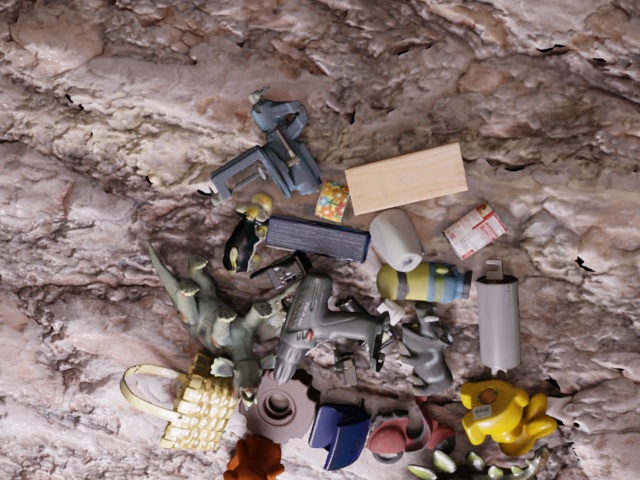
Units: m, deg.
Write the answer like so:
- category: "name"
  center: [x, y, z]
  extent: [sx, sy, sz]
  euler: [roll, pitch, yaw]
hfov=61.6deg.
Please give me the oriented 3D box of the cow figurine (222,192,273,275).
- category: "cow figurine"
  center: [-0.147, -0.014, 1.072]
  extent: [0.068, 0.098, 0.167]
  euler: [21, 103, 12]

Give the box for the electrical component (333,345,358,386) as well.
- category: "electrical component"
  center: [0.050, 0.254, 1.088]
  extent: [0.045, 0.102, 0.078]
  euler: [-7, 90, 2]

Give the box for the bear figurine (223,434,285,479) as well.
- category: "bear figurine"
  center: [-0.144, 0.495, 1.115]
  extent: [0.120, 0.196, 0.132]
  euler: [27, 104, 1]

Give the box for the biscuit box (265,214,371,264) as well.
- category: "biscuit box"
  center: [-0.002, -0.003, 1.068]
  extent: [0.203, 0.059, 0.062]
  euler: [11, 101, 8]

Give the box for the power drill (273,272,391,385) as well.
- category: "power drill"
  center: [0.023, 0.186, 1.019]
  extent: [0.208, 0.086, 0.232]
  euler: [12, 90, 26]

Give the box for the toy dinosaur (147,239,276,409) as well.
- category: "toy dinosaur"
  center: [-0.224, 0.165, 1.100]
  extent: [0.405, 0.131, 0.192]
  euler: [37, 127, 28]

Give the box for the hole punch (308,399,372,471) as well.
- category: "hole punch"
  center: [0.050, 0.404, 1.105]
  extent: [0.116, 0.092, 0.142]
  euler: [10, 99, -23]

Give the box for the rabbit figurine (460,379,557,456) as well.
- category: "rabbit figurine"
  center: [0.373, 0.352, 1.054]
  extent: [0.162, 0.122, 0.173]
  euler: [-25, 114, 15]

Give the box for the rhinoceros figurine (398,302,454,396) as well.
- category: "rhinoceros figurine"
  center: [0.213, 0.217, 1.066]
  extent: [0.112, 0.073, 0.190]
  euler: [-13, 98, 13]

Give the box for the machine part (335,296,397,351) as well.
- category: "machine part"
  center: [0.089, 0.171, 1.098]
  extent: [0.139, 0.039, 0.084]
  euler: [46, 112, -3]

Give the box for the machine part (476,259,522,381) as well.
- category: "machine part"
  center: [0.344, 0.155, 1.030]
  extent: [0.079, 0.079, 0.243]
  euler: [-3, 99, 10]

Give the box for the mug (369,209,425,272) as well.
- category: "mug"
  center: [0.155, 0.010, 1.015]
  extent: [0.109, 0.107, 0.081]
  euler: [22, 126, -36]

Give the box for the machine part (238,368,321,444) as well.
- category: "machine part"
  center: [-0.088, 0.348, 1.150]
  extent: [0.179, 0.056, 0.179]
  euler: [2, 102, 9]

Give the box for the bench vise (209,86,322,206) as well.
- category: "bench vise"
  center: [-0.115, -0.156, 1.018]
  extent: [0.241, 0.129, 0.223]
  euler: [-33, 113, -4]

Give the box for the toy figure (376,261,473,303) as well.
- category: "toy figure"
  center: [0.199, 0.080, 1.034]
  extent: [0.180, 0.089, 0.082]
  euler: [7, 96, 11]

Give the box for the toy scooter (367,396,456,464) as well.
- category: "toy scooter"
  center: [0.180, 0.379, 1.101]
  extent: [0.184, 0.075, 0.135]
  euler: [-10, 99, 8]

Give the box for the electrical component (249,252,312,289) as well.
- category: "electrical component"
  center: [-0.080, 0.065, 1.086]
  extent: [0.119, 0.075, 0.047]
  euler: [-27, 96, 9]

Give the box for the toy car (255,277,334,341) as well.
- category: "toy car"
  center: [-0.065, 0.138, 1.106]
  extent: [0.202, 0.056, 0.073]
  euler: [-32, 94, 13]

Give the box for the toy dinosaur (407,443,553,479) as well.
- category: "toy dinosaur"
  center: [0.264, 0.513, 1.076]
  extent: [0.198, 0.105, 0.471]
  euler: [34, 121, -11]
